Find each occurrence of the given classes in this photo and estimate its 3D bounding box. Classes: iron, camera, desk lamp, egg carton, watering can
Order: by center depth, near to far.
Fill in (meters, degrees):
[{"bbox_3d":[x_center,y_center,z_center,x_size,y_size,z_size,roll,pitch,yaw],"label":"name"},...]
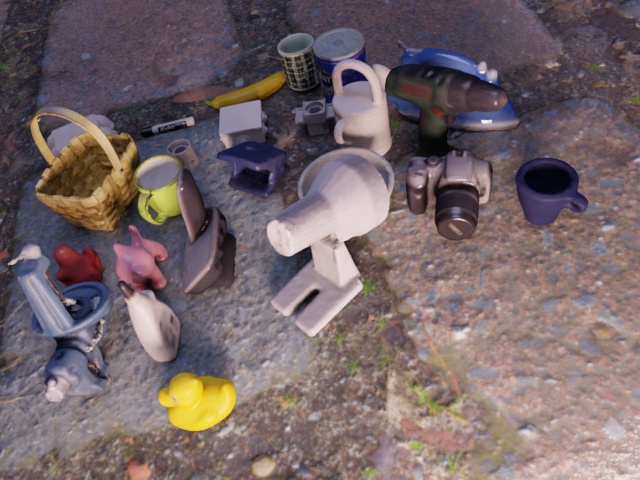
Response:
[{"bbox_3d":[0.008,0.003,0.850,0.117,0.214,0.203,32,65,32],"label":"desk lamp"},{"bbox_3d":[0.209,-0.076,0.941,0.143,0.101,0.137,2,52,15],"label":"camera"},{"bbox_3d":[0.075,-0.253,1.054,0.100,0.194,0.173,2,52,15],"label":"watering can"},{"bbox_3d":[0.255,-0.299,1.083,0.257,0.142,0.119,19,58,26],"label":"iron"},{"bbox_3d":[-0.508,-0.208,1.234,0.150,0.069,0.107,-27,51,-9],"label":"egg carton"}]

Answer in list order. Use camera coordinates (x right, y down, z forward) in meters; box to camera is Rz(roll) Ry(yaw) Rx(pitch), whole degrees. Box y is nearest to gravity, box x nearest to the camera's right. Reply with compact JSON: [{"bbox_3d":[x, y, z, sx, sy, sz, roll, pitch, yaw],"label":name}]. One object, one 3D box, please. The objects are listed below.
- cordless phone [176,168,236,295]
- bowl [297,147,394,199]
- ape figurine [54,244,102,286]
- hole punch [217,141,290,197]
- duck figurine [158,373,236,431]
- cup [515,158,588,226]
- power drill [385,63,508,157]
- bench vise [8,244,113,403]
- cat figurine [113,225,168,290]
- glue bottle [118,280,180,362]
[{"bbox_3d":[-0.205,-0.013,0.931,0.094,0.185,0.147,-13,50,3],"label":"cordless phone"},{"bbox_3d":[0.049,-0.080,0.998,0.167,0.075,0.167,-6,51,8],"label":"bowl"},{"bbox_3d":[-0.428,0.041,1.000,0.078,0.092,0.076,-32,52,-13],"label":"ape figurine"},{"bbox_3d":[-0.126,-0.151,1.085,0.108,0.091,0.101,18,58,25],"label":"hole punch"},{"bbox_3d":[-0.175,0.217,0.804,0.104,0.086,0.077,-15,50,1],"label":"duck figurine"},{"bbox_3d":[0.362,-0.061,0.897,0.092,0.095,0.117,-36,53,-16],"label":"cup"},{"bbox_3d":[0.213,-0.204,0.973,0.228,0.209,0.076,33,65,32],"label":"power drill"},{"bbox_3d":[-0.370,0.118,0.840,0.121,0.220,0.207,-24,50,-7],"label":"bench vise"},{"bbox_3d":[-0.307,0.031,0.963,0.067,0.118,0.127,-15,50,1],"label":"cat figurine"},{"bbox_3d":[-0.257,0.111,0.851,0.037,0.173,0.078,-8,50,7],"label":"glue bottle"}]
